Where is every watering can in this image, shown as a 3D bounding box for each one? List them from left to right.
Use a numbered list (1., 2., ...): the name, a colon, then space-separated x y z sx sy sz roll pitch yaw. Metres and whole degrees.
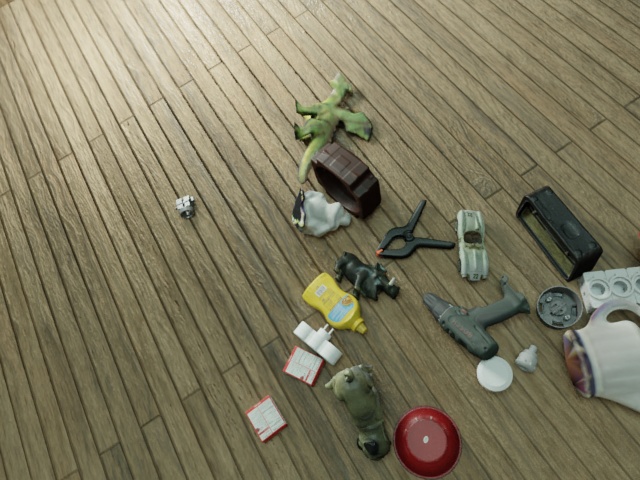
1. watering can: 0.684 0.310 1.158 0.224 0.102 0.353 -11 72 8

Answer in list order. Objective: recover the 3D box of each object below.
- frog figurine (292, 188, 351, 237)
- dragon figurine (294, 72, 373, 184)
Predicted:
1. frog figurine: 0.005 -0.076 1.500 0.159 0.120 0.140 7 52 -24
2. dragon figurine: 0.044 -0.352 1.613 0.243 0.120 0.418 -3 65 2
